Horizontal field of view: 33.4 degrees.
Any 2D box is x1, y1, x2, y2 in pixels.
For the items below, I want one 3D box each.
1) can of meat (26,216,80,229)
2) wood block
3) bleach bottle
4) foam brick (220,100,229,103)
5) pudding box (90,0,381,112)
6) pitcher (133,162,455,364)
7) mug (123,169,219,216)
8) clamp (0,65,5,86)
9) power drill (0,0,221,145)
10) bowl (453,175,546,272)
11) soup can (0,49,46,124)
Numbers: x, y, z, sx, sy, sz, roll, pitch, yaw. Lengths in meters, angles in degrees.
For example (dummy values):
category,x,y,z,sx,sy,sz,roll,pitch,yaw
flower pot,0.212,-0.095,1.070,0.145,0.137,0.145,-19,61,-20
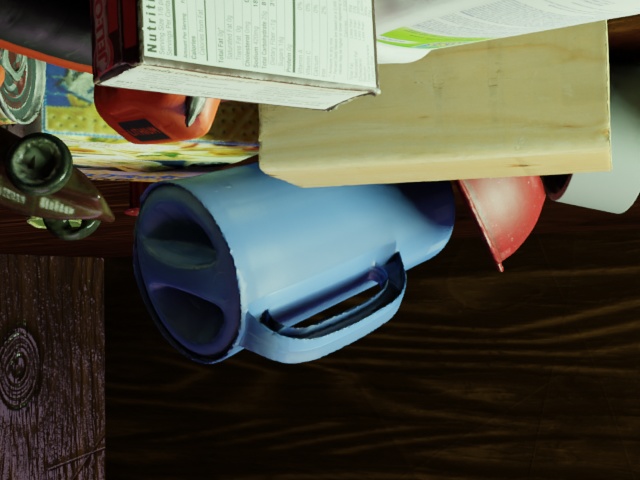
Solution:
category,x,y,z,sx,sy,sz,roll,pitch,yaw
can of meat,-0.263,-0.056,1.062,0.057,0.084,0.102,-1,176,-7
wood block,0.073,-0.086,0.663,0.206,0.090,0.090,-2,175,16
bleach bottle,0.054,-0.113,0.447,0.102,0.068,0.251,2,177,-35
foam brick,-0.052,-0.106,0.585,0.078,0.053,0.051,-5,175,33
pudding box,-0.030,-0.099,0.400,0.113,0.090,0.039,1,175,-38
pitcher,-0.005,0.001,0.809,0.242,0.149,0.145,-19,-178,-38
mug,-0.129,-0.065,0.991,0.093,0.081,0.117,-3,176,23
clamp,-0.247,-0.076,0.537,0.171,0.039,0.120,13,144,-5
power drill,-0.142,-0.093,0.439,0.187,0.057,0.185,17,175,-28
bowl,0.121,-0.060,0.783,0.055,0.162,0.162,-26,173,7
soup can,-0.211,-0.095,0.584,0.102,0.068,0.068,-1,177,9
